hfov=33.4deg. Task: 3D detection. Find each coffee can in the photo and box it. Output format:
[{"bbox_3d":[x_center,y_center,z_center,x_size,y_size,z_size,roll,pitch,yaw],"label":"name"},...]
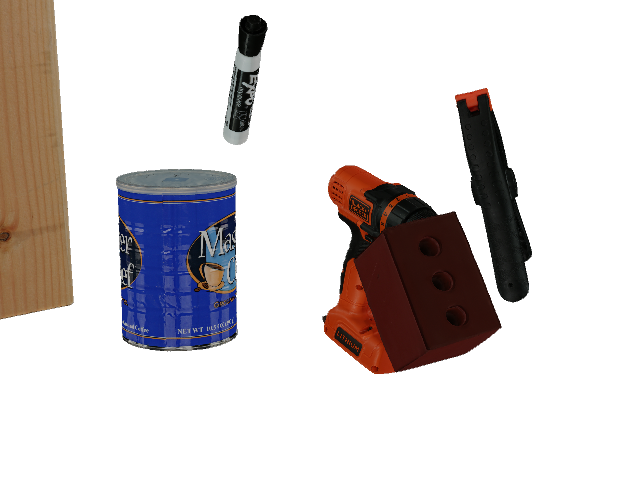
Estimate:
[{"bbox_3d":[-0.123,0.014,0.927,0.103,0.140,0.103,0,12,0],"label":"coffee can"}]

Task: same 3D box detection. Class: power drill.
[{"bbox_3d":[0.067,0.035,1.067,0.057,0.188,0.185,-9,29,-32],"label":"power drill"}]

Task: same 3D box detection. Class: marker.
[{"bbox_3d":[-0.053,-0.112,0.750,0.020,0.020,0.121,0,-34,-12],"label":"marker"}]

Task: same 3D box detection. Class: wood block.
[{"bbox_3d":[-0.201,-0.064,0.603,0.090,0.206,0.090,-11,27,-28],"label":"wood block"}]

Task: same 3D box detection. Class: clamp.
[{"bbox_3d":[0.144,-0.035,0.874,0.039,0.171,0.120,-17,20,11],"label":"clamp"}]

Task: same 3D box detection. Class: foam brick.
[{"bbox_3d":[0.063,0.032,0.639,0.052,0.078,0.051,-14,-16,-26],"label":"foam brick"}]
